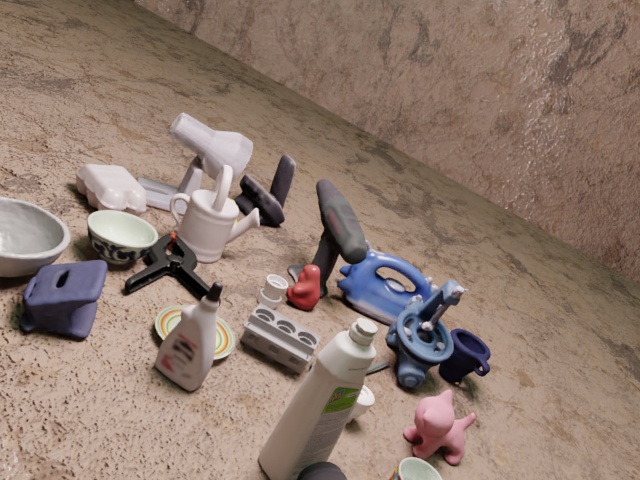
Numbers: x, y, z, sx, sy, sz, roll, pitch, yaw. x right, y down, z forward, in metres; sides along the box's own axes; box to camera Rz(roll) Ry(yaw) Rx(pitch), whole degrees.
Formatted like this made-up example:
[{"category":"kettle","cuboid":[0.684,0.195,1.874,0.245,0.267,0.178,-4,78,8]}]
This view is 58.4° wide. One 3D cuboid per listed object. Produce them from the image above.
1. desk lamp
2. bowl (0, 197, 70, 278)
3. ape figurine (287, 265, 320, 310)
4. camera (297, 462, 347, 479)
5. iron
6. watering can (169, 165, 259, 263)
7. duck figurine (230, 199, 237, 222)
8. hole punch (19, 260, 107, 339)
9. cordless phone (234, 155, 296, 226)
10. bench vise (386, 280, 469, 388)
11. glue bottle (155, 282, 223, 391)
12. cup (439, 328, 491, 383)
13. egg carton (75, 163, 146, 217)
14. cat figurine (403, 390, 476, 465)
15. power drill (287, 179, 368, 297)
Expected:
[{"category":"desk lamp","cuboid":[-0.277,-0.164,1.271,0.204,0.213,0.117,15,25,-27]},{"category":"bowl","cuboid":[-0.474,0.007,0.868,0.168,0.074,0.167,23,23,-10]},{"category":"ape figurine","cuboid":[-0.028,0.089,1.157,0.076,0.092,0.078,37,24,22]},{"category":"camera","cuboid":[0.033,0.334,0.684,0.143,0.101,0.136,16,25,-24]},{"category":"iron","cuboid":[0.172,0.105,1.276,0.258,0.141,0.118,25,23,-5]},{"category":"watering can","cuboid":[-0.207,-0.059,1.146,0.173,0.194,0.100,8,29,-37]},{"category":"duck figurine","cuboid":[-0.211,-0.052,1.268,0.077,0.086,0.105,30,23,7]},{"category":"hole punch","cuboid":[-0.365,0.075,0.819,0.101,0.091,0.108,18,24,-21]},{"category":"cordless phone","cuboid":[-0.126,-0.142,1.426,0.147,0.185,0.094,41,26,31]},{"category":"bench vise","cuboid":[0.198,0.148,1.111,0.122,0.219,0.207,16,25,-23]},{"category":"glue bottle","cuboid":[-0.173,0.128,0.807,0.078,0.173,0.037,30,23,9]},{"category":"cup","cuboid":[0.290,0.250,1.154,0.092,0.095,0.117,13,26,-30]},{"category":"egg carton","cuboid":[-0.421,-0.098,1.160,0.150,0.069,0.107,40,26,29]},{"category":"cat figurine","cuboid":[0.196,0.295,0.923,0.128,0.117,0.067,15,25,-26]},{"category":"power drill","cuboid":[0.011,0.004,1.230,0.076,0.208,0.229,10,28,-35]}]
